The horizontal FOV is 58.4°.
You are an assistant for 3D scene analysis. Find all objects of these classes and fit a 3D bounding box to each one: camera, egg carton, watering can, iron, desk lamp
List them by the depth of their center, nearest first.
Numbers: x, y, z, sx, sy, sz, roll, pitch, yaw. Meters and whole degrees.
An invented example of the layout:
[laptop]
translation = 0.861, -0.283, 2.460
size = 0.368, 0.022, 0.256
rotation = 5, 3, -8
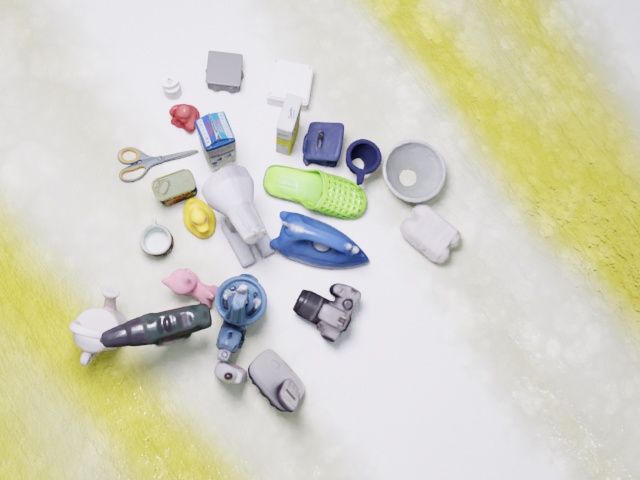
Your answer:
[watering can]
translation = -0.497, 0.193, 1.282
size = 0.101, 0.194, 0.173
rotation = -2, 82, -7
[desk lamp]
translation = -0.182, -0.055, 1.348
size = 0.118, 0.213, 0.203
rotation = -29, 86, -10
[camera]
translation = 0.013, 0.161, 1.400
size = 0.137, 0.100, 0.143
rotation = 28, 79, -3
[iron]
translation = 0.013, 0.005, 1.401
size = 0.258, 0.141, 0.119
rotation = 18, 80, -4
[egg carton]
translation = 0.283, -0.016, 1.476
size = 0.150, 0.069, 0.107
rotation = 38, 79, -1

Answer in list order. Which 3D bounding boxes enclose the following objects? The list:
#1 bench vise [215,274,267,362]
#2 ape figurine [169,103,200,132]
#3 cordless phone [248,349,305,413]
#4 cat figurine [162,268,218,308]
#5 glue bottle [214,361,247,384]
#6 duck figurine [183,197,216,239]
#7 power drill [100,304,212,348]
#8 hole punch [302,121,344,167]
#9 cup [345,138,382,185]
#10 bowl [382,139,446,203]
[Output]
[bench vise]
translation = -0.181, 0.175, 1.312
size = 0.121, 0.219, 0.207
rotation = 0, 82, -7
[ape figurine]
translation = -0.337, -0.311, 1.427
size = 0.076, 0.092, 0.078
rotation = -27, 86, -10
[cordless phone]
translation = -0.099, 0.329, 1.318
size = 0.147, 0.185, 0.094
rotation = 45, 79, 1
[cat figurine]
translation = -0.304, 0.110, 1.357
size = 0.128, 0.117, 0.067
rotation = 29, 79, -2
[glue bottle]
translation = -0.206, 0.308, 1.313
size = 0.078, 0.173, 0.037
rotation = 19, 80, -4
[duck figurine]
translation = -0.297, -0.058, 1.399
size = 0.077, 0.086, 0.104
rotation = -24, 85, -10
[power drill]
translation = -0.356, 0.198, 1.292
size = 0.230, 0.208, 0.075
rotation = -15, 84, -9
[hole punch]
translation = 0.007, -0.246, 1.462
size = 0.101, 0.091, 0.109
rotation = 9, 81, -6
[cup]
translation = 0.103, -0.189, 1.464
size = 0.092, 0.095, 0.118
rotation = 9, 81, -6
[bowl]
translation = 0.237, -0.172, 1.489
size = 0.167, 0.074, 0.167
rotation = 1, 82, -7
